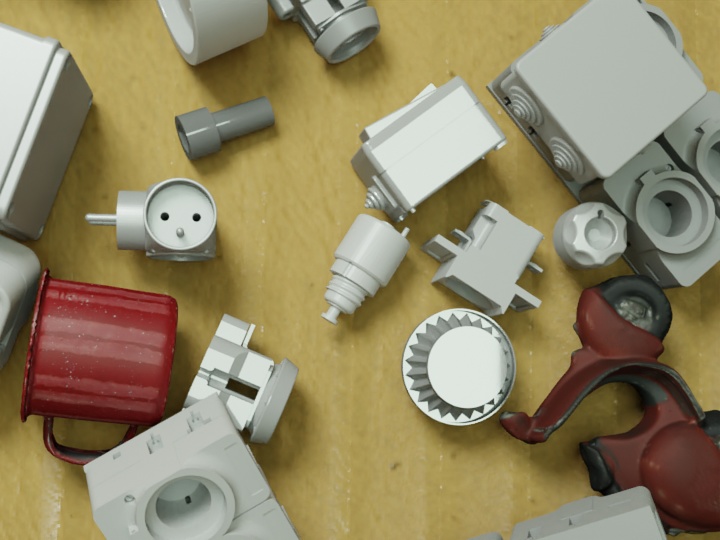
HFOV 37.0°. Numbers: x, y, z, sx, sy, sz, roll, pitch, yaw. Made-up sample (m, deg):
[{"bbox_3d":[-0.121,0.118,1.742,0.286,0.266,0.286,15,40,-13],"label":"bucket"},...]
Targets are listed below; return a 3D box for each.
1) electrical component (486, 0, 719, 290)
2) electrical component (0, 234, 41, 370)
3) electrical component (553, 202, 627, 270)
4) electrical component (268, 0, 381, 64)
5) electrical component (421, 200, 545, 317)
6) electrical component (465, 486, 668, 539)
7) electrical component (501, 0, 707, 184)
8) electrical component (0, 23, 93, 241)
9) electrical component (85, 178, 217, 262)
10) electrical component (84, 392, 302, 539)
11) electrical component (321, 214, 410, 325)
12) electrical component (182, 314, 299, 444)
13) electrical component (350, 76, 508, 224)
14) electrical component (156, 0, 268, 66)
[{"bbox_3d":[0.190,-0.090,0.727,0.105,0.060,0.186,-40,92,-9],"label":"electrical component"},{"bbox_3d":[-0.232,0.025,0.641,0.054,0.059,0.095,26,117,-6],"label":"electrical component"},{"bbox_3d":[0.149,-0.021,0.715,0.043,0.062,0.043,1,86,-8],"label":"electrical component"},{"bbox_3d":[-0.018,-0.171,0.710,0.066,0.048,0.055,-32,83,-10],"label":"electrical component"},{"bbox_3d":[0.086,-0.008,0.715,0.081,0.042,0.063,33,78,-5],"label":"electrical component"},{"bbox_3d":[0.105,0.213,0.662,0.186,0.060,0.105,-20,89,13],"label":"electrical component"},{"bbox_3d":[0.148,-0.112,0.665,0.100,0.048,0.099,-40,92,-9],"label":"electrical component"},{"bbox_3d":[-0.210,-0.080,0.642,0.056,0.109,0.108,19,83,-4],"label":"electrical component"},{"bbox_3d":[-0.129,-0.030,0.666,0.079,0.077,0.044,1,85,-8],"label":"electrical component"},{"bbox_3d":[-0.085,0.164,0.636,0.089,0.062,0.150,-29,115,-8],"label":"electrical component"},{"bbox_3d":[0.000,0.000,0.702,0.040,0.040,0.078,33,82,-5],"label":"electrical component"},{"bbox_3d":[-0.074,0.074,0.677,0.057,0.058,0.078,23,83,-3],"label":"electrical component"},{"bbox_3d":[0.036,-0.077,0.702,0.096,0.062,0.061,-37,92,-9],"label":"electrical component"},{"bbox_3d":[-0.093,-0.188,0.671,0.060,0.108,0.108,-21,89,-16],"label":"electrical component"}]
